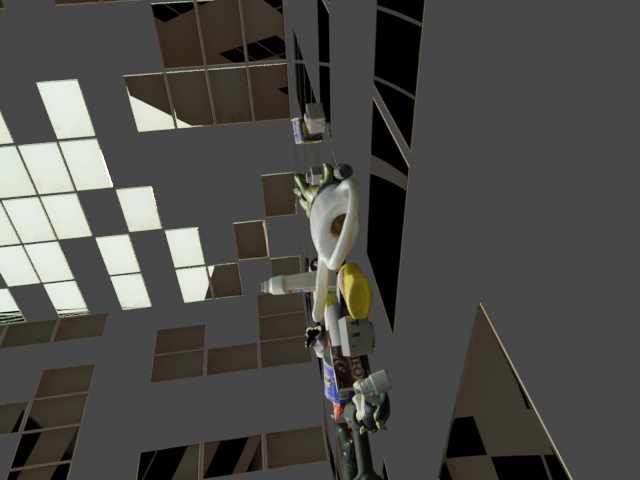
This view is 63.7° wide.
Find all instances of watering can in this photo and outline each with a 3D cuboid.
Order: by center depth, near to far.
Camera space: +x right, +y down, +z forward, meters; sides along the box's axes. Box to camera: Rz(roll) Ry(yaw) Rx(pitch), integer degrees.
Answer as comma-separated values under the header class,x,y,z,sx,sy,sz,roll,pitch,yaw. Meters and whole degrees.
class,x,y,z,sx,sy,sz,roll,pitch,yaw
watering can,0.023,0.002,1.230,0.228,0.104,0.342,-108,33,-63

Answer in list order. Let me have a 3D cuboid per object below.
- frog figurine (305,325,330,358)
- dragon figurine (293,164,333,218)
class,x,y,z,sx,sy,sz,roll,pitch,yaw
frog figurine,0.019,0.443,2.190,0.157,0.122,0.140,46,-175,-28
dragon figurine,0.005,-0.081,1.615,0.402,0.122,0.247,92,163,-65
